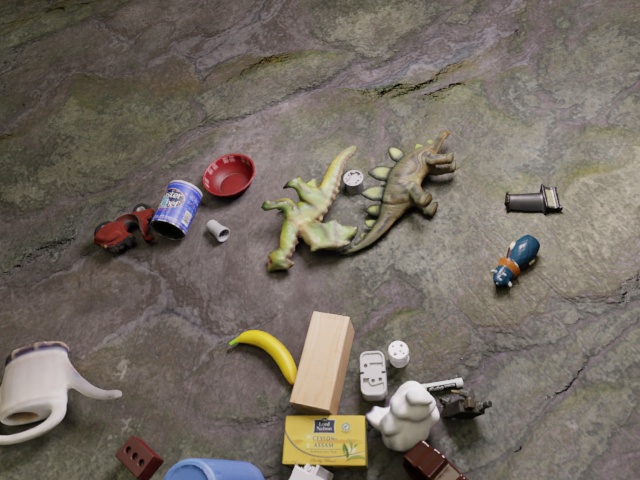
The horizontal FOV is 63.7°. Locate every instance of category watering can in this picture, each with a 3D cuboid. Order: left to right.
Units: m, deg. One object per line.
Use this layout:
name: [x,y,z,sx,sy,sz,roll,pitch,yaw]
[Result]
watering can: [-0.631,0.341,1.213,0.348,0.229,0.102,-19,-36,0]

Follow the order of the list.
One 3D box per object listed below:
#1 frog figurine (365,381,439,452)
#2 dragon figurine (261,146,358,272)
frog figurine: [0.183,0.347,1.019,0.137,0.125,0.156,6,-29,-30]
dragon figurine: [0.004,-0.069,1.377,0.412,0.246,0.120,-39,-24,-6]
